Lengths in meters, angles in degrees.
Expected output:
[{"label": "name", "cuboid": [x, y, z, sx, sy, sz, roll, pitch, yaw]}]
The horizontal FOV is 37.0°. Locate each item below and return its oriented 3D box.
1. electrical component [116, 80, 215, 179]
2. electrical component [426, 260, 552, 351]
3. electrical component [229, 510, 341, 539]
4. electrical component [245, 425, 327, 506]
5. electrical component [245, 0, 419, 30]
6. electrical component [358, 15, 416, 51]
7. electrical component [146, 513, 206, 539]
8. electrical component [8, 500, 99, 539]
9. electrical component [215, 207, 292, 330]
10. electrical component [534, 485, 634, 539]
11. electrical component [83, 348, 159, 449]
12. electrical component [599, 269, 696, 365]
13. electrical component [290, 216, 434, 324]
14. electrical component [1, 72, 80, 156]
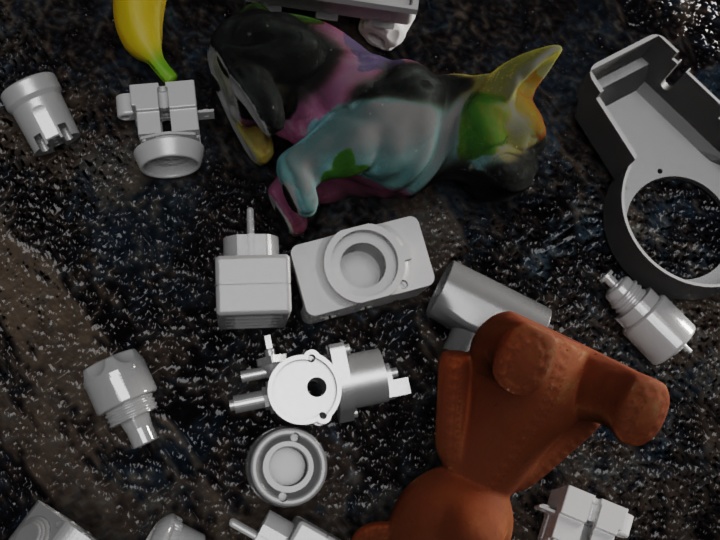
[{"label": "electrical component", "cuboid": [-0.133, -0.097, 0.745, 0.066, 0.048, 0.055, -6, 74, -7]}, {"label": "electrical component", "cuboid": [0.082, 0.045, 0.745, 0.077, 0.043, 0.079, 26, 79, -2]}, {"label": "electrical component", "cuboid": [-0.051, 0.181, 0.695, 0.077, 0.065, 0.047, 30, 78, -1]}, {"label": "electrical component", "cuboid": [-0.048, 0.130, 0.714, 0.055, 0.047, 0.055, 1, 80, -6]}, {"label": "electrical component", "cuboid": [-0.019, -0.208, 0.734, 0.121, 0.063, 0.078, 8, 66, -1]}, {"label": "electrical component", "cuboid": [0.026, -0.193, 0.785, 0.035, 0.035, 0.061, 29, 76, -1]}, {"label": "electrical component", "cuboid": [-0.112, 0.191, 0.699, 0.062, 0.048, 0.048, 30, 78, -8]}, {"label": "electrical component", "cuboid": [-0.187, 0.186, 0.673, 0.080, 0.080, 0.051, 35, 73, 0]}, {"label": "electrical component", "cuboid": [-0.072, -0.003, 0.716, 0.047, 0.083, 0.075, -2, 81, -7]}, {"label": "electrical component", "cuboid": [0.147, 0.182, 0.729, 0.066, 0.048, 0.055, 23, 71, -2]}, {"label": "electrical component", "cuboid": [-0.154, 0.087, 0.711, 0.043, 0.043, 0.062, -24, 85, -10]}, {"label": "electrical component", "cuboid": [0.201, 0.032, 0.763, 0.040, 0.040, 0.078, -44, 87, -11]}, {"label": "electrical component", "cuboid": [0.000, 0.000, 0.738, 0.089, 0.055, 0.050, -15, 82, -9]}, {"label": "electrical component", "cuboid": [-0.219, -0.107, 0.740, 0.040, 0.040, 0.046, -27, 91, -10]}]
